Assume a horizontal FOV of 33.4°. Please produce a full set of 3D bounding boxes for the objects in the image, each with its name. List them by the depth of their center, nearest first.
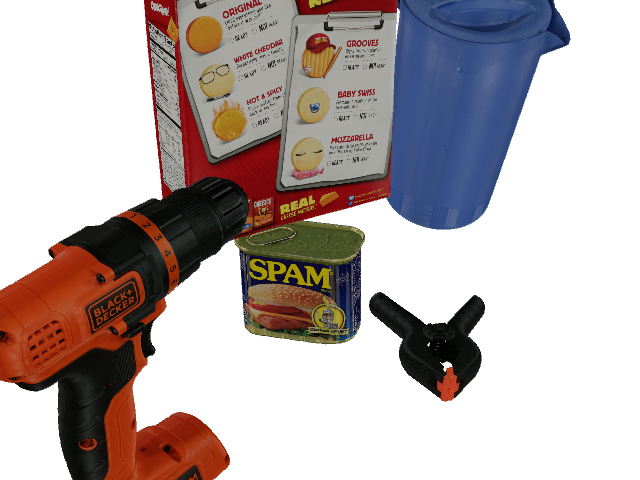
[{"bbox_3d":[-0.103,0.071,0.622,0.057,0.188,0.184,22,41,38],"label":"power drill"},{"bbox_3d":[-0.032,-0.117,0.735,0.164,0.214,0.072,-16,33,-25],"label":"cracker box"},{"bbox_3d":[-0.016,0.034,0.870,0.102,0.084,0.057,7,30,15],"label":"can of meat"},{"bbox_3d":[0.114,-0.131,0.984,0.144,0.243,0.149,-18,51,-22],"label":"pitcher"},{"bbox_3d":[0.124,0.098,1.058,0.120,0.039,0.171,-8,31,-9],"label":"clamp"}]
